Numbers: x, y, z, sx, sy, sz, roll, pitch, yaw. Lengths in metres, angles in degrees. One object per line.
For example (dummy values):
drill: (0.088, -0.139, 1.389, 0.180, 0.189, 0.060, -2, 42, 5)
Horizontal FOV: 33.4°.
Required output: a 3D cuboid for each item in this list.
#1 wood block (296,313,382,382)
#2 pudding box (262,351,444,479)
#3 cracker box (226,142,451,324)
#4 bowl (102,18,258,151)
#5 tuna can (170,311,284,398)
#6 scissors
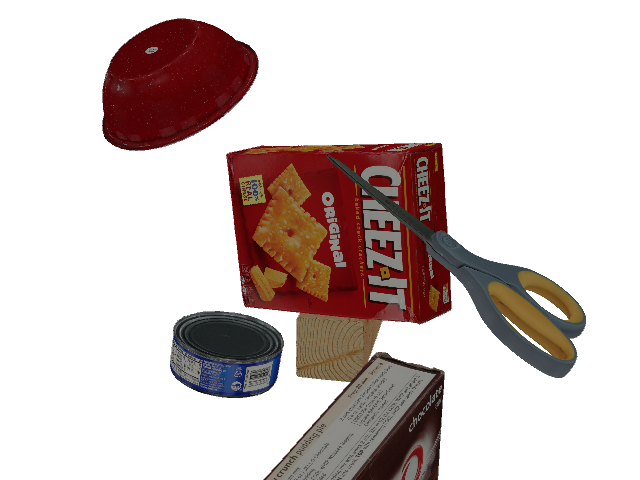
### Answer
wood block: (0.031, 0.111, 1.495, 0.091, 0.090, 0.206, 4, 20, 10)
pudding box: (0.013, 0.115, 0.457, 0.039, 0.090, 0.113, 16, 35, 24)
cracker box: (0.015, -0.010, 1.044, 0.214, 0.164, 0.071, 3, 14, 35)
bowl: (-0.141, -0.155, 0.982, 0.162, 0.162, 0.055, 0, -44, 31)
tuna can: (-0.073, 0.087, 0.824, 0.086, 0.034, 0.086, 9, 19, -3)
scissors: (0.095, 0.007, 0.684, 0.096, 0.016, 0.202, -11, 51, -49)
